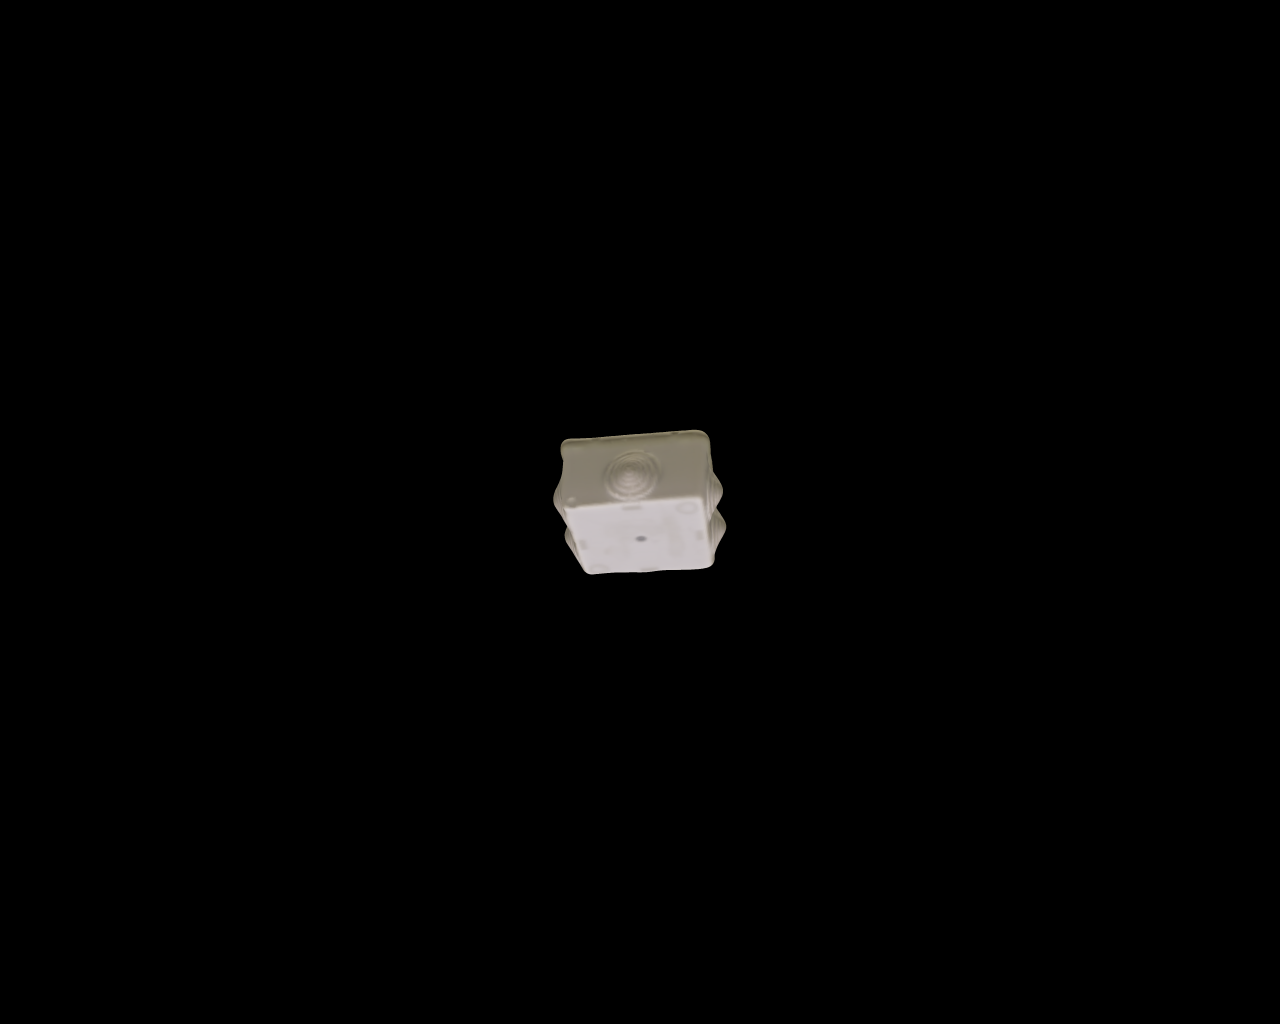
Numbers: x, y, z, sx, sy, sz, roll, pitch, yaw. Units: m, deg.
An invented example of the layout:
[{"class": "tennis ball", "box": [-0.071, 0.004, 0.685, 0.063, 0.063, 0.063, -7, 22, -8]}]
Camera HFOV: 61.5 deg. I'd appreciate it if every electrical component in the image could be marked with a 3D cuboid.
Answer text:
[{"class": "electrical component", "box": [0.001, -0.003, 0.650, 0.100, 0.048, 0.099, -3, -33, 5]}]
